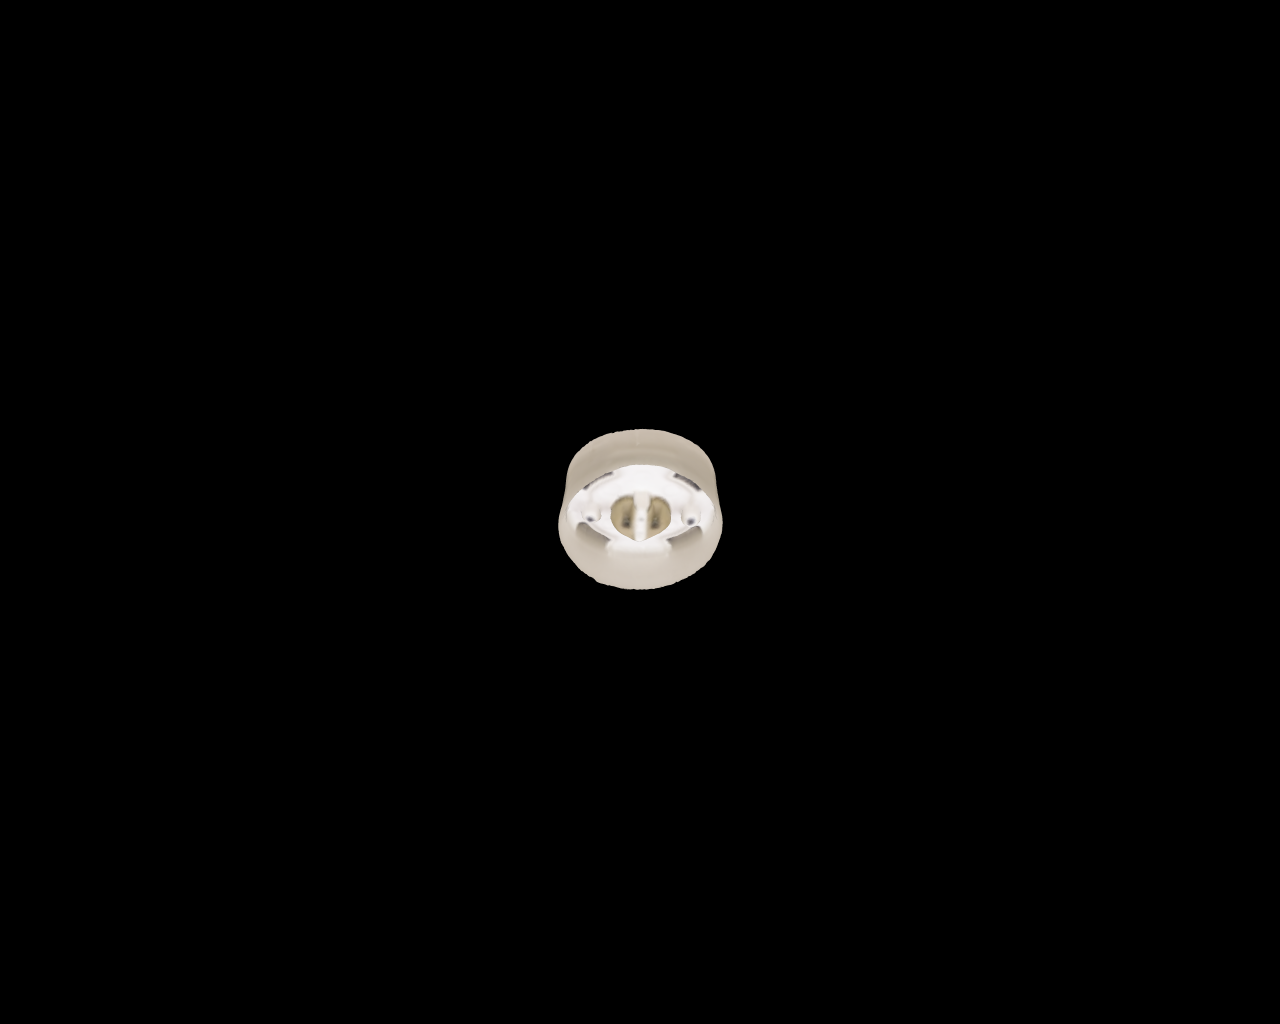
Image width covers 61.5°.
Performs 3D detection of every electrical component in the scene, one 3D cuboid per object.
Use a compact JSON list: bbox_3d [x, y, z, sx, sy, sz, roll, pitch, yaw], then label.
[{"bbox_3d":[0.001,-0.003,0.650,0.099,0.064,0.099,0,-36,0],"label":"electrical component"}]
